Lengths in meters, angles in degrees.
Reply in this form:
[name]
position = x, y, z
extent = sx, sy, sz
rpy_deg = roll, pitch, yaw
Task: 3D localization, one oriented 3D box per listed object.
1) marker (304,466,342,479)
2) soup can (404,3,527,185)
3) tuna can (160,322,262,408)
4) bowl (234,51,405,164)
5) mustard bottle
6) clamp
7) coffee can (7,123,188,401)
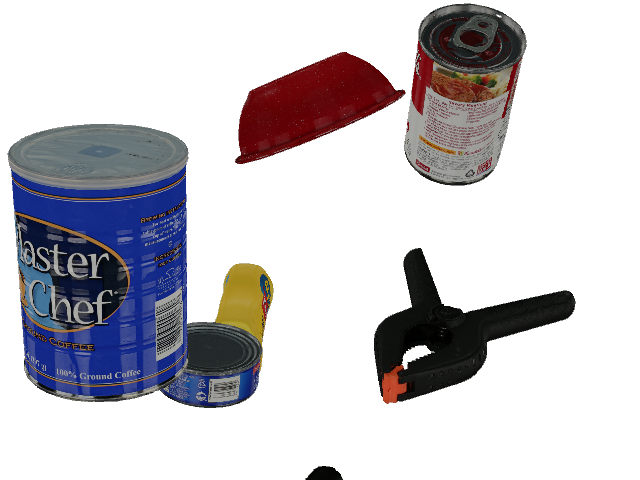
[marker]
position = -0.023, 0.130, 0.460
extent = 0.020, 0.020, 0.120
rpy_deg = 0, 17, 31
[soup can]
position = 0.093, -0.094, 0.704
extent = 0.068, 0.068, 0.102
rpy_deg = 0, -41, -3
[tuna can]
position = -0.091, 0.100, 0.861
extent = 0.086, 0.034, 0.086
rpy_deg = 5, 22, -2
[bowl]
position = -0.010, -0.123, 0.935
extent = 0.162, 0.055, 0.162
rpy_deg = -22, 10, 4
[mustard bottle]
position = -0.085, 0.080, 1.175
extent = 0.058, 0.096, 0.191
rpy_deg = 2, 28, 2
[clamp]
position = 0.100, 0.070, 0.916
extent = 0.165, 0.036, 0.209
rpy_deg = 20, 35, 33
[coffee can]
position = -0.131, 0.011, 0.644
extent = 0.103, 0.140, 0.103
rpy_deg = 2, 23, -1
